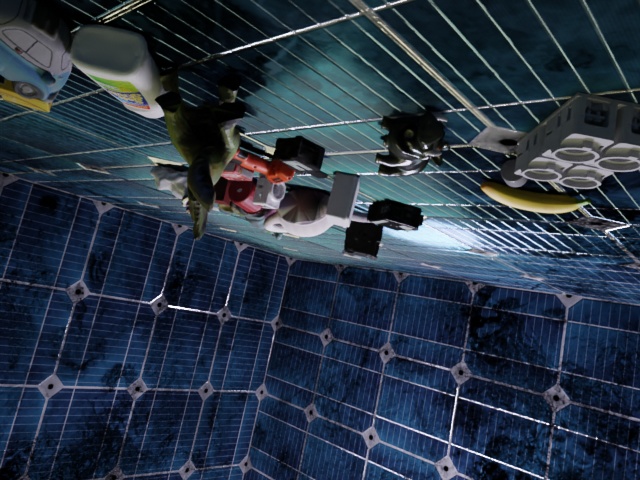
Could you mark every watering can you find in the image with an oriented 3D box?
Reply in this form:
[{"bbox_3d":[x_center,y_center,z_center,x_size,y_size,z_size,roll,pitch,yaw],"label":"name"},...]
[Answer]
[{"bbox_3d":[0.005,-0.075,1.483,0.347,0.105,0.221,-7,164,1],"label":"watering can"}]

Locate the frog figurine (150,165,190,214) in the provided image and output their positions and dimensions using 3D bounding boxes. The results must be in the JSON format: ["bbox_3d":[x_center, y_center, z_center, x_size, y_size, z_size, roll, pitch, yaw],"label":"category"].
[{"bbox_3d":[-0.413,-0.172,1.521,0.160,0.122,0.137,47,-174,9],"label":"frog figurine"}]

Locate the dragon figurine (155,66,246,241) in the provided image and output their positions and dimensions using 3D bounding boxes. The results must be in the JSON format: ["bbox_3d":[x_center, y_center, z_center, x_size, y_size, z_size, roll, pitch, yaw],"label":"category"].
[{"bbox_3d":[-0.172,-0.105,0.769,0.122,0.420,0.237,-2,134,-9],"label":"dragon figurine"}]
